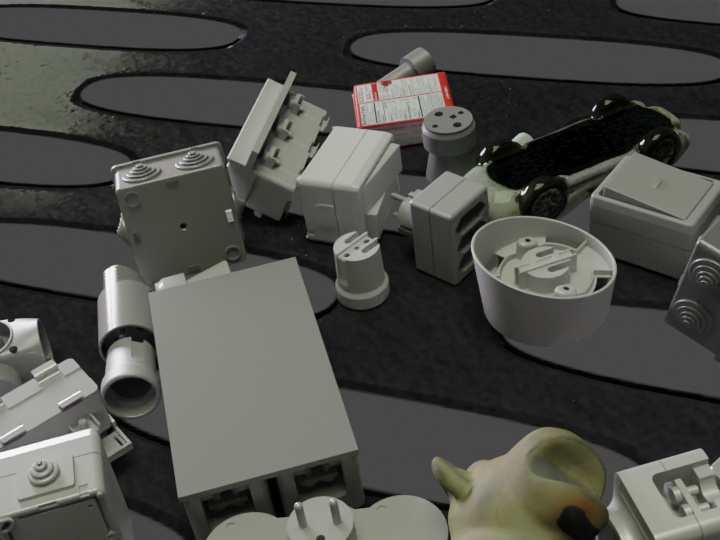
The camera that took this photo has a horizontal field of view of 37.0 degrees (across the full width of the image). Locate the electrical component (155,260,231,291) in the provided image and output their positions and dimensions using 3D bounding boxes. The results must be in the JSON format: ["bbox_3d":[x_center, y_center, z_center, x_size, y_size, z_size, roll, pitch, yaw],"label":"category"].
[{"bbox_3d":[-0.119,0.021,0.793,0.055,0.045,0.045,-16,40,-9],"label":"electrical component"}]

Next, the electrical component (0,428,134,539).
[{"bbox_3d":[-0.173,0.136,0.626,0.062,0.096,0.061,-15,39,-8],"label":"electrical component"}]

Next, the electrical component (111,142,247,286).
[{"bbox_3d":[-0.138,-0.042,0.832,0.100,0.099,0.048,-14,27,-7],"label":"electrical component"}]

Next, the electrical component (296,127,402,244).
[{"bbox_3d":[-0.002,-0.071,0.869,0.061,0.061,0.096,9,43,20],"label":"electrical component"}]

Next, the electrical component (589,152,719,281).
[{"bbox_3d":[0.224,-0.040,0.792,0.096,0.061,0.062,21,48,31],"label":"electrical component"}]

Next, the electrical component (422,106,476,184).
[{"bbox_3d":[0.075,-0.102,0.897,0.045,0.055,0.045,-5,40,4],"label":"electrical component"}]

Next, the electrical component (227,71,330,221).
[{"bbox_3d":[-0.072,-0.101,0.910,0.063,0.078,0.121,25,42,-7],"label":"electrical component"}]

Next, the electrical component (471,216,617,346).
[{"bbox_3d":[0.129,0.004,0.754,0.099,0.064,0.099,-5,40,4],"label":"electrical component"}]

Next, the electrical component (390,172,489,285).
[{"bbox_3d":[0.054,-0.038,0.816,0.077,0.065,0.047,25,50,34],"label":"electrical component"}]

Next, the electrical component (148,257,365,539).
[{"bbox_3d":[-0.071,0.082,0.700,0.105,0.060,0.186,-14,40,-6],"label":"electrical component"}]

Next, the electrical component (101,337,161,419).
[{"bbox_3d":[-0.158,0.074,0.744,0.040,0.040,0.046,-12,34,-4],"label":"electrical component"}]

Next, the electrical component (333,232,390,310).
[{"bbox_3d":[0.000,0.000,0.796,0.040,0.046,0.040,-5,40,4],"label":"electrical component"}]

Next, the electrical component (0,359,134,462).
[{"bbox_3d":[-0.220,0.115,0.686,0.121,0.063,0.079,-32,45,-25],"label":"electrical component"}]

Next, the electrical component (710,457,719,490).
[{"bbox_3d":[0.255,0.125,0.600,0.100,0.048,0.100,-33,46,-26],"label":"electrical component"}]

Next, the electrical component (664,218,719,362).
[{"bbox_3d":[0.252,-0.001,0.714,0.048,0.099,0.100,35,56,24],"label":"electrical component"}]

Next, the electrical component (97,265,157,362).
[{"bbox_3d":[-0.171,0.030,0.793,0.043,0.043,0.081,-13,40,-5],"label":"electrical component"}]

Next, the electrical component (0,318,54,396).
[{"bbox_3d":[-0.256,0.076,0.753,0.077,0.044,0.079,-16,41,-9],"label":"electrical component"}]

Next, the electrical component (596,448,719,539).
[{"bbox_3d":[0.159,0.145,0.561,0.056,0.089,0.050,-14,40,-7],"label":"electrical component"}]

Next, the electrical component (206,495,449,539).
[{"bbox_3d":[-0.020,0.151,0.599,0.138,0.073,0.052,-7,40,2],"label":"electrical component"}]
